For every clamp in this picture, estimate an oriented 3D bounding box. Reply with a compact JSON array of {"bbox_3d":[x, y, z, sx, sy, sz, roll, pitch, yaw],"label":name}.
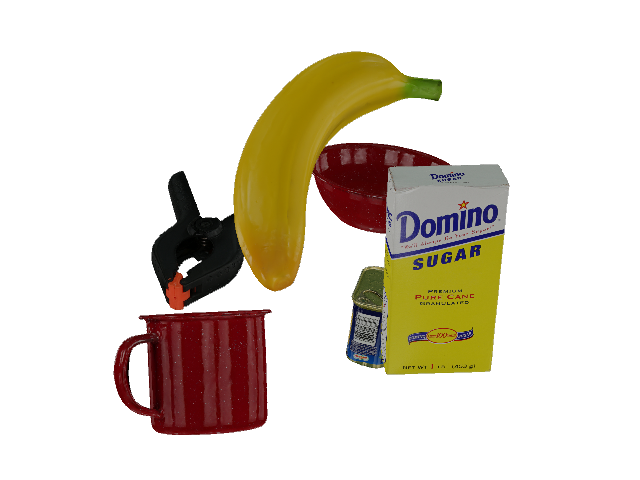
[{"bbox_3d":[-0.108,-0.007,0.944,0.120,0.039,0.171,11,37,21],"label":"clamp"}]

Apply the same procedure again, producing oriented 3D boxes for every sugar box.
[{"bbox_3d":[0.099,0.026,0.876,0.093,0.176,0.048,-2,30,-4],"label":"sugar box"}]

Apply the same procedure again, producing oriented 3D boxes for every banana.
[{"bbox_3d":[-0.002,-0.051,0.554,0.070,0.037,0.197,21,46,18],"label":"banana"}]

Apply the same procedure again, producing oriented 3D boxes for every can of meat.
[{"bbox_3d":[0.066,0.092,1.275,0.057,0.084,0.102,12,26,8],"label":"can of meat"}]

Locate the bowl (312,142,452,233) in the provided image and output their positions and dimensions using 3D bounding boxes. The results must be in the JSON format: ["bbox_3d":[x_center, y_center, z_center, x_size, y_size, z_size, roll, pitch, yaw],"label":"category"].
[{"bbox_3d":[0.064,-0.050,1.104,0.162,0.055,0.162,5,23,-2],"label":"bowl"}]

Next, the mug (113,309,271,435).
[{"bbox_3d":[-0.088,0.091,0.740,0.117,0.081,0.093,0,-4,-40],"label":"mug"}]
